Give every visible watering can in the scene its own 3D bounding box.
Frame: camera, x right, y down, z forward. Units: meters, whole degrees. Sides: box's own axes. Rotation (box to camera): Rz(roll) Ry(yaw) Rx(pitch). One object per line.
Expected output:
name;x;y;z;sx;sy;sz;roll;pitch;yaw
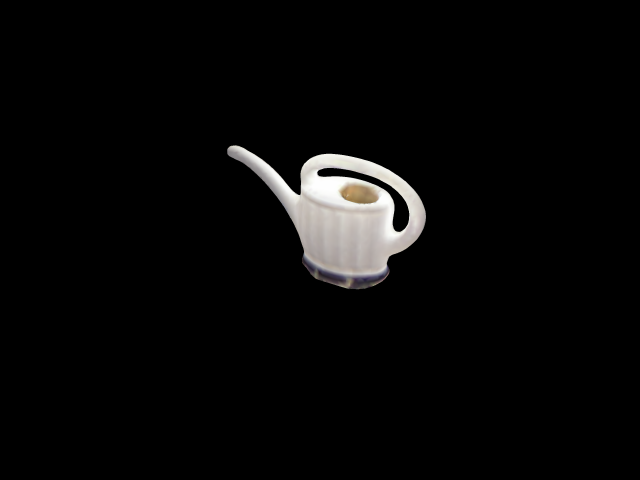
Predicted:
watering can;0.003;-0.043;0.850;0.349;0.219;0.106;15;33;24
